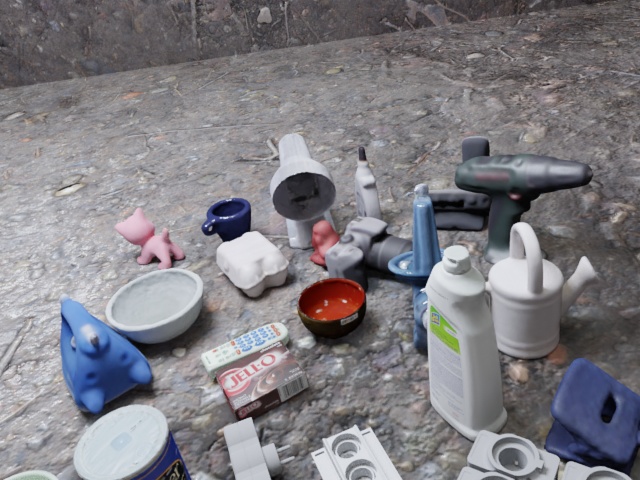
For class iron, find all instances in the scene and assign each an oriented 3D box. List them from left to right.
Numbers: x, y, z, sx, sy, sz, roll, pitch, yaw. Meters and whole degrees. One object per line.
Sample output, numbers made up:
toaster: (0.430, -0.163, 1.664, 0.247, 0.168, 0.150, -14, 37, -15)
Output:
iron: (-0.369, 0.153, 0.903, 0.119, 0.142, 0.257, -29, 36, -28)

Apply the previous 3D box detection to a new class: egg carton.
egg carton: (-0.130, 0.043, 1.080, 0.107, 0.069, 0.149, -25, 35, -23)

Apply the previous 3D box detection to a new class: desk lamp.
desk lamp: (-0.035, -0.089, 1.127, 0.118, 0.214, 0.203, -12, 32, -3)

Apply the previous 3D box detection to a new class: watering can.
watering can: (0.297, 0.062, 0.809, 0.173, 0.194, 0.100, -18, 32, -13)

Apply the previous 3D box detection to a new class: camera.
camera: (0.100, 0.023, 1.017, 0.136, 0.101, 0.143, 15, 40, 35)

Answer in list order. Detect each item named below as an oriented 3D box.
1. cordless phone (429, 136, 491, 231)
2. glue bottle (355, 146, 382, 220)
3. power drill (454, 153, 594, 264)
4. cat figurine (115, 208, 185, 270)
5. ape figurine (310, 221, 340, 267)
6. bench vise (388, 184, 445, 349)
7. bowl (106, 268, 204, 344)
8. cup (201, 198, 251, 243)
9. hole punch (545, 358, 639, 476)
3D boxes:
cordless phone: (0.265, -0.117, 1.115, 0.147, 0.185, 0.094, -1, 33, 15)
glue bottle: (0.094, -0.108, 1.160, 0.037, 0.173, 0.078, -17, 32, -10)
power drill: (0.337, -0.053, 0.968, 0.228, 0.209, 0.076, 20, 42, 39)
cat figurine: (-0.354, -0.008, 1.180, 0.127, 0.118, 0.067, 9, 36, 28)
ape figurine: (0.010, 0.004, 1.082, 0.076, 0.092, 0.078, -5, 32, 8)
bench vise: (0.173, 0.039, 0.856, 0.121, 0.220, 0.207, -14, 32, -6)
bowl: (-0.273, 0.125, 0.985, 0.167, 0.075, 0.167, -7, 32, 5)
cup: (-0.187, -0.020, 1.174, 0.091, 0.095, 0.118, 17, 41, 36)
hole punch: (0.327, 0.205, 0.668, 0.100, 0.091, 0.109, 15, 40, 35)
